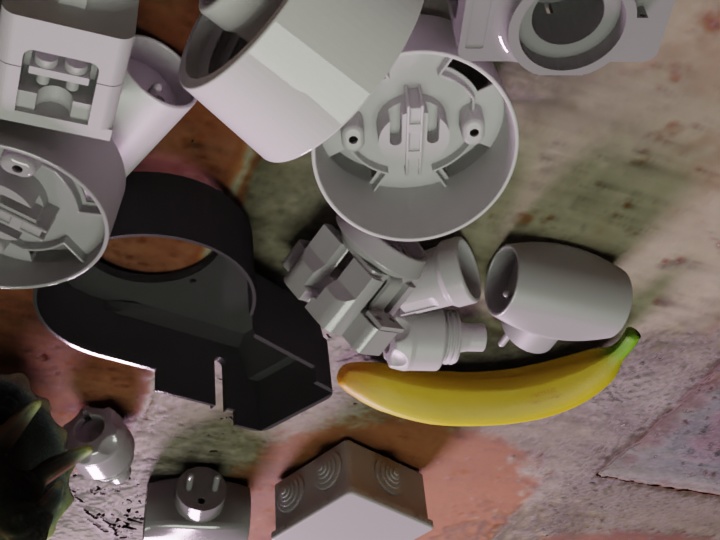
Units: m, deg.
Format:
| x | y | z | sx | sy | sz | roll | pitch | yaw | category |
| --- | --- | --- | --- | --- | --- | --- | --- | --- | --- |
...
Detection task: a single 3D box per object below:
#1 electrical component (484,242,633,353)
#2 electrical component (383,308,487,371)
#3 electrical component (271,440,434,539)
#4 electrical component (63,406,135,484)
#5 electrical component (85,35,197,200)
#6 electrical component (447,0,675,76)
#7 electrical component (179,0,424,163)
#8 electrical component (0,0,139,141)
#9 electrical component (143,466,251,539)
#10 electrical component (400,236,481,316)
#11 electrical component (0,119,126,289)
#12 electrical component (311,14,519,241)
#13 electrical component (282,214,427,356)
| x | y | z | sx | sy | sz | roll | pitch | yaw | category |
| --- | --- | --- | --- | --- | --- | --- | --- | --- | --- |
| 0.112 | 0.024 | 0.655 | 0.077 | 0.043 | 0.079 | 12 | 136 | -19 | electrical component |
| 0.047 | 0.041 | 0.667 | 0.062 | 0.043 | 0.043 | 2 | 138 | -11 | electrical component |
| -0.007 | 0.177 | 0.810 | 0.100 | 0.048 | 0.100 | 31 | 127 | -34 | electrical component |
| -0.175 | 0.124 | 0.735 | 0.043 | 0.043 | 0.062 | -10 | 140 | 4 | electrical component |
| -0.131 | -0.079 | 0.509 | 0.079 | 0.044 | 0.077 | 28 | 129 | -32 | electrical component |
| 0.090 | -0.158 | 0.433 | 0.089 | 0.061 | 0.150 | -1 | 138 | -6 | electrical component |
| -0.031 | -0.106 | 0.447 | 0.060 | 0.108 | 0.108 | 34 | 125 | -29 | electrical component |
| -0.166 | -0.118 | 0.428 | 0.150 | 0.089 | 0.061 | 10 | 136 | -17 | electrical component |
| -0.119 | 0.172 | 0.795 | 0.077 | 0.043 | 0.079 | 5 | 137 | -12 | electrical component |
| 0.043 | 0.005 | 0.630 | 0.046 | 0.040 | 0.040 | -16 | 138 | 21 | electrical component |
| -0.157 | -0.035 | 0.479 | 0.099 | 0.064 | 0.099 | 7 | 136 | 7 | electrical component |
| 0.025 | -0.071 | 0.522 | 0.099 | 0.064 | 0.099 | -3 | 139 | -3 | electrical component |
| 0.000 | 0.000 | 0.597 | 0.057 | 0.078 | 0.058 | -52 | 149 | 17 | electrical component |
